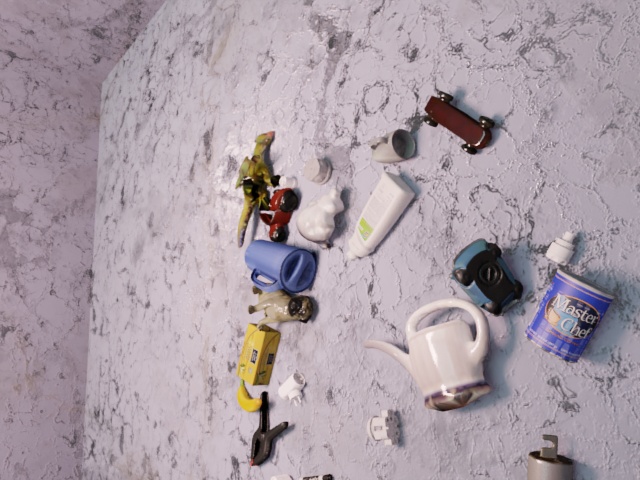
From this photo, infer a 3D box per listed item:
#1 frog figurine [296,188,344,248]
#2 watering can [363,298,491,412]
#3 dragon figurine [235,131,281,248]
[{"bbox_3d":[0.004,-0.074,1.479,0.140,0.122,0.156,-108,36,-55],"label":"frog figurine"},{"bbox_3d":[0.240,0.265,1.141,0.342,0.104,0.229,-36,56,41],"label":"watering can"},{"bbox_3d":[-0.245,-0.194,1.817,0.408,0.121,0.245,-67,26,7],"label":"dragon figurine"}]
